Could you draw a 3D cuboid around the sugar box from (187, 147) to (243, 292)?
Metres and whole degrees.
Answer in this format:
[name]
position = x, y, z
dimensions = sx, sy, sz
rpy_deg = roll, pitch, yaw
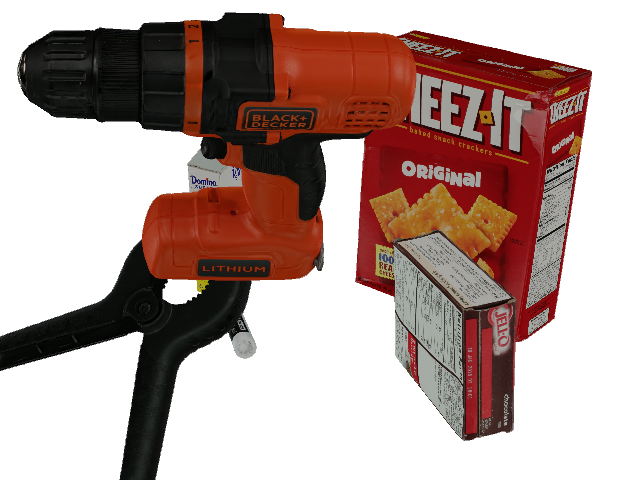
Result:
[sugar box]
position = -0.100, -0.032, 1.139
dimensions = 0.048, 0.176, 0.093
rpy_deg = 14, 42, 18

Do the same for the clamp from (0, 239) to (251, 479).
[clamp]
position = -0.124, 0.052, 0.724
dimensions = 0.165, 0.210, 0.036
rpy_deg = 28, -17, 24

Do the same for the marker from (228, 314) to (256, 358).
[marker]
position = -0.075, 0.071, 0.943
dimensions = 0.020, 0.020, 0.121
rpy_deg = 0, 19, -13

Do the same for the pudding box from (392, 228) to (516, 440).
[pudding box]
position = 0.081, 0.055, 0.660
dimensions = 0.039, 0.090, 0.114
rpy_deg = -10, 25, -17

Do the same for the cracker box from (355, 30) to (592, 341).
[cracker box]
position = 0.114, -0.044, 0.855
dimensions = 0.164, 0.214, 0.071
rpy_deg = 21, 31, 33

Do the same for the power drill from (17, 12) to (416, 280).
[power drill]
position = -0.056, -0.043, 0.557
dimensions = 0.184, 0.057, 0.188
rpy_deg = 1, -28, -8
